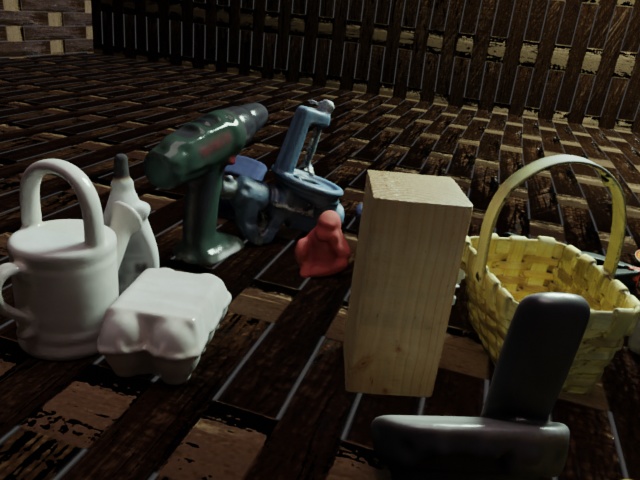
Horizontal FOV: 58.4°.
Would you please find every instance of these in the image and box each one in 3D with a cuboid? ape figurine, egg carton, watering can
[{"bbox_3d":[0.007,0.003,0.803,0.077,0.092,0.076,15,24,20],"label":"ape figurine"},{"bbox_3d":[-0.157,0.083,0.596,0.107,0.069,0.150,8,22,3],"label":"egg carton"},{"bbox_3d":[-0.255,0.010,0.581,0.101,0.194,0.173,7,22,1],"label":"watering can"}]

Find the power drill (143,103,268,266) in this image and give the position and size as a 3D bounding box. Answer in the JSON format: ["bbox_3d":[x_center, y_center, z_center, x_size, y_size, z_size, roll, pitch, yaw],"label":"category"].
[{"bbox_3d":[-0.151,-0.080,0.809,0.075,0.208,0.230,16,24,23],"label":"power drill"}]

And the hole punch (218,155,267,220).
[{"bbox_3d":[-0.153,-0.093,0.993,0.108,0.091,0.101,13,23,16],"label":"hole punch"}]

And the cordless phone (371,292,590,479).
[{"bbox_3d":[0.121,0.116,0.438,0.147,0.185,0.094,3,23,-8],"label":"cordless phone"}]

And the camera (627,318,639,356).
[{"bbox_3d":[0.468,0.098,0.685,0.142,0.101,0.137,23,28,36],"label":"camera"}]

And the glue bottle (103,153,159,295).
[{"bbox_3d":[-0.233,-0.018,0.682,0.078,0.173,0.037,1,23,-13],"label":"glue bottle"}]

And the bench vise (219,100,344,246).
[{"bbox_3d":[-0.045,-0.102,0.875,0.208,0.220,0.121,-16,31,-42],"label":"bench vise"}]

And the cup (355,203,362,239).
[{"bbox_3d":[0.103,0.004,0.823,0.117,0.095,0.092,17,25,24],"label":"cup"}]
